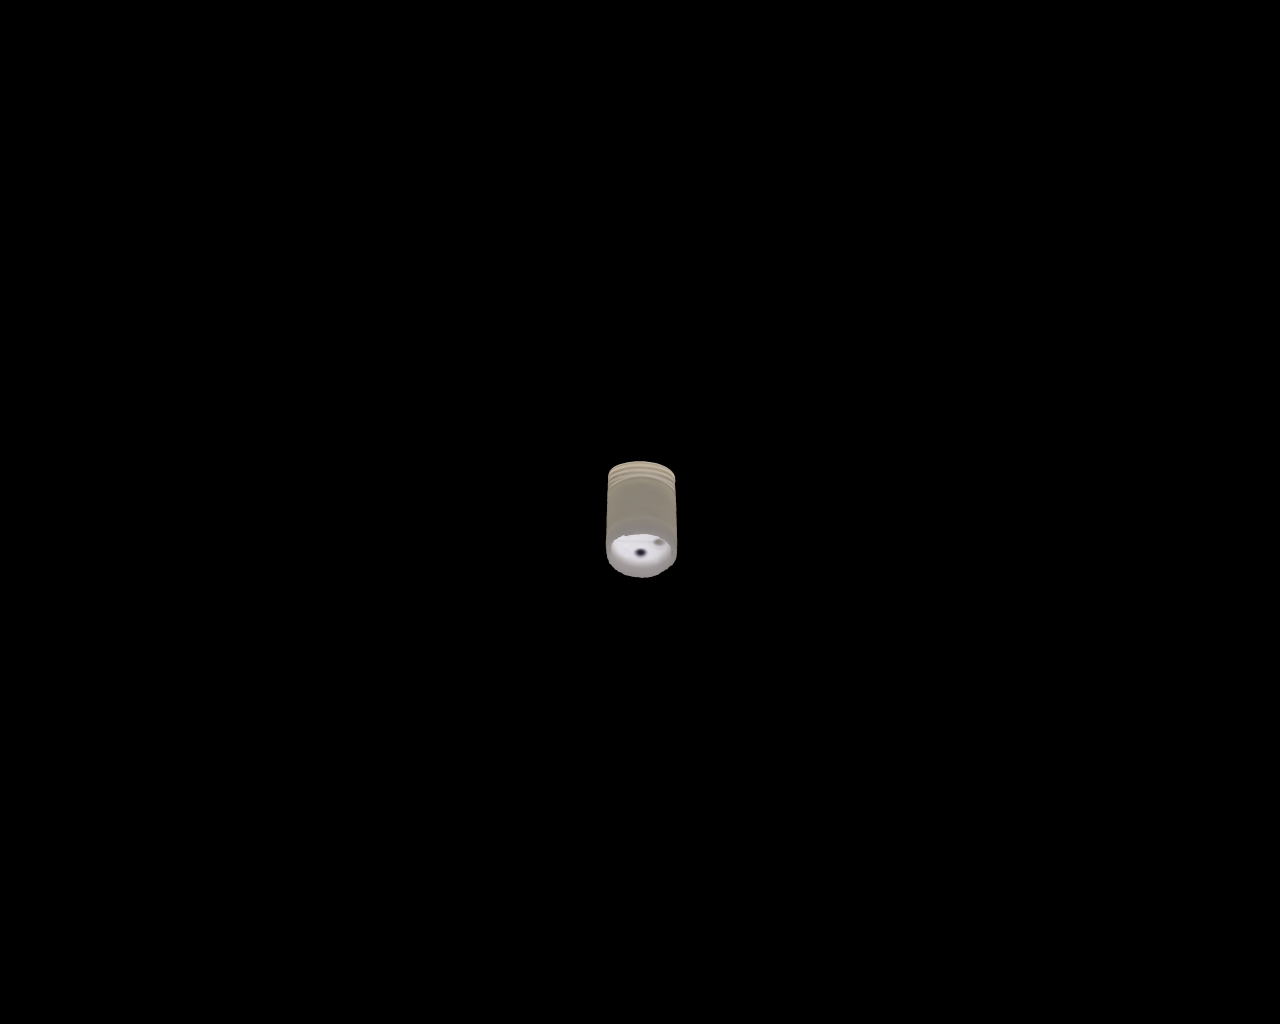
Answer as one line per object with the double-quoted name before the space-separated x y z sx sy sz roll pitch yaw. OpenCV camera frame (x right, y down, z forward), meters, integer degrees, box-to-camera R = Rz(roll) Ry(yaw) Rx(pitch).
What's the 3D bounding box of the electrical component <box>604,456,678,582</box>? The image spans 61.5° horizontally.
"electrical component" 0.001 -0.003 0.650 0.043 0.081 0.043 0 -43 0
